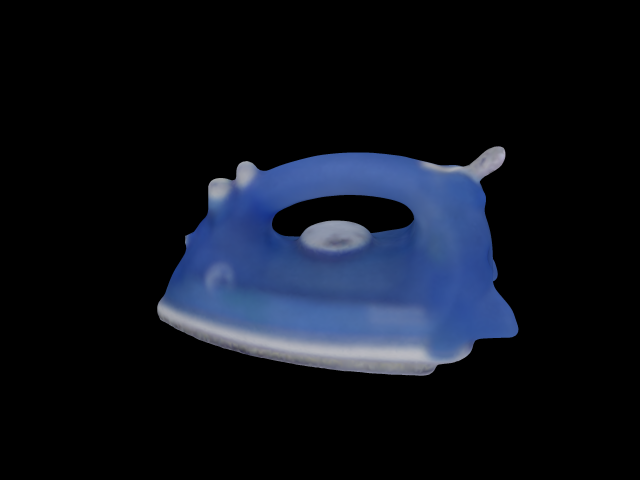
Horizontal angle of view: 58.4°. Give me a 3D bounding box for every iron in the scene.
[{"bbox_3d":[0.004,0.001,0.400,0.258,0.141,0.118,2,24,5],"label":"iron"}]
